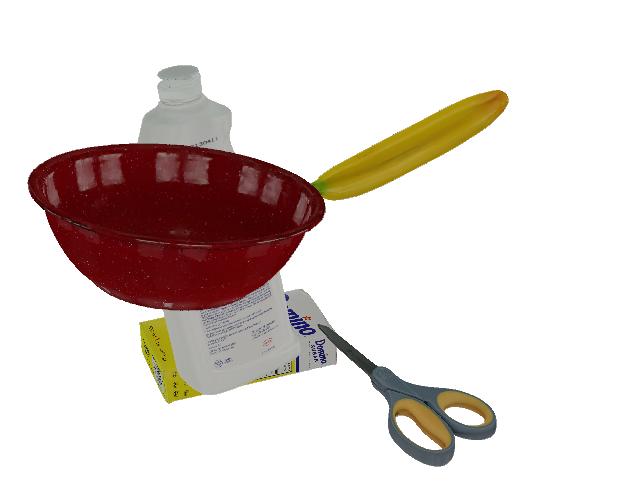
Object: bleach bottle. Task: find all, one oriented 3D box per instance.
[{"bbox_3d":[-0.080,-0.010,0.806,0.102,0.251,0.068,-23,32,-29],"label":"bleach bottle"}]

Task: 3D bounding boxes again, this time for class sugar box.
[{"bbox_3d":[-0.081,0.101,1.053,0.176,0.048,0.093,-14,33,-18],"label":"sugar box"}]

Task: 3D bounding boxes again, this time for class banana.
[{"bbox_3d":[0.076,-0.078,0.945,0.198,0.037,0.069,-27,7,11],"label":"banana"}]

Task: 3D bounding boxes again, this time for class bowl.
[{"bbox_3d":[-0.080,-0.005,0.592,0.162,0.055,0.162,7,21,-3],"label":"bowl"}]

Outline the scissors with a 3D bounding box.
[{"bbox_3d":[0.073,0.117,0.886,0.096,0.016,0.202,-5,29,-18],"label":"scissors"}]
